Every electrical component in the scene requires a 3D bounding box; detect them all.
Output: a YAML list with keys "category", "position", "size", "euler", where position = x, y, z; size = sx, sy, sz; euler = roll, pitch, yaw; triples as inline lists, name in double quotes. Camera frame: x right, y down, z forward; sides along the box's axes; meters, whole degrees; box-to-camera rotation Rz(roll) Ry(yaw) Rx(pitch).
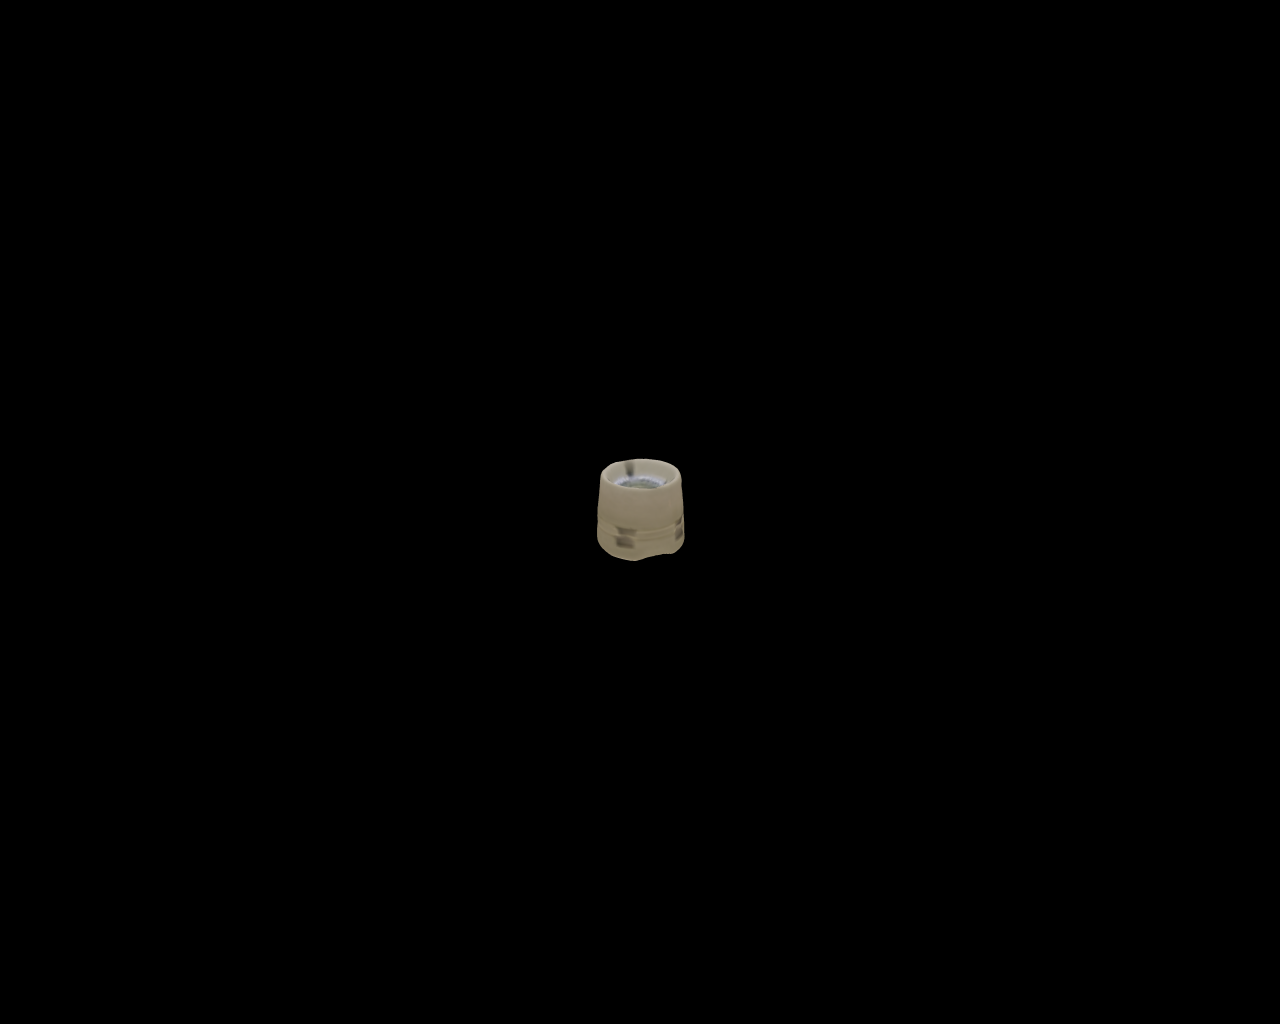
- category: "electrical component"
  position: [0.001, -0.003, 0.650]
  size: [0.055, 0.047, 0.055]
  euler: [0, 26, 0]
